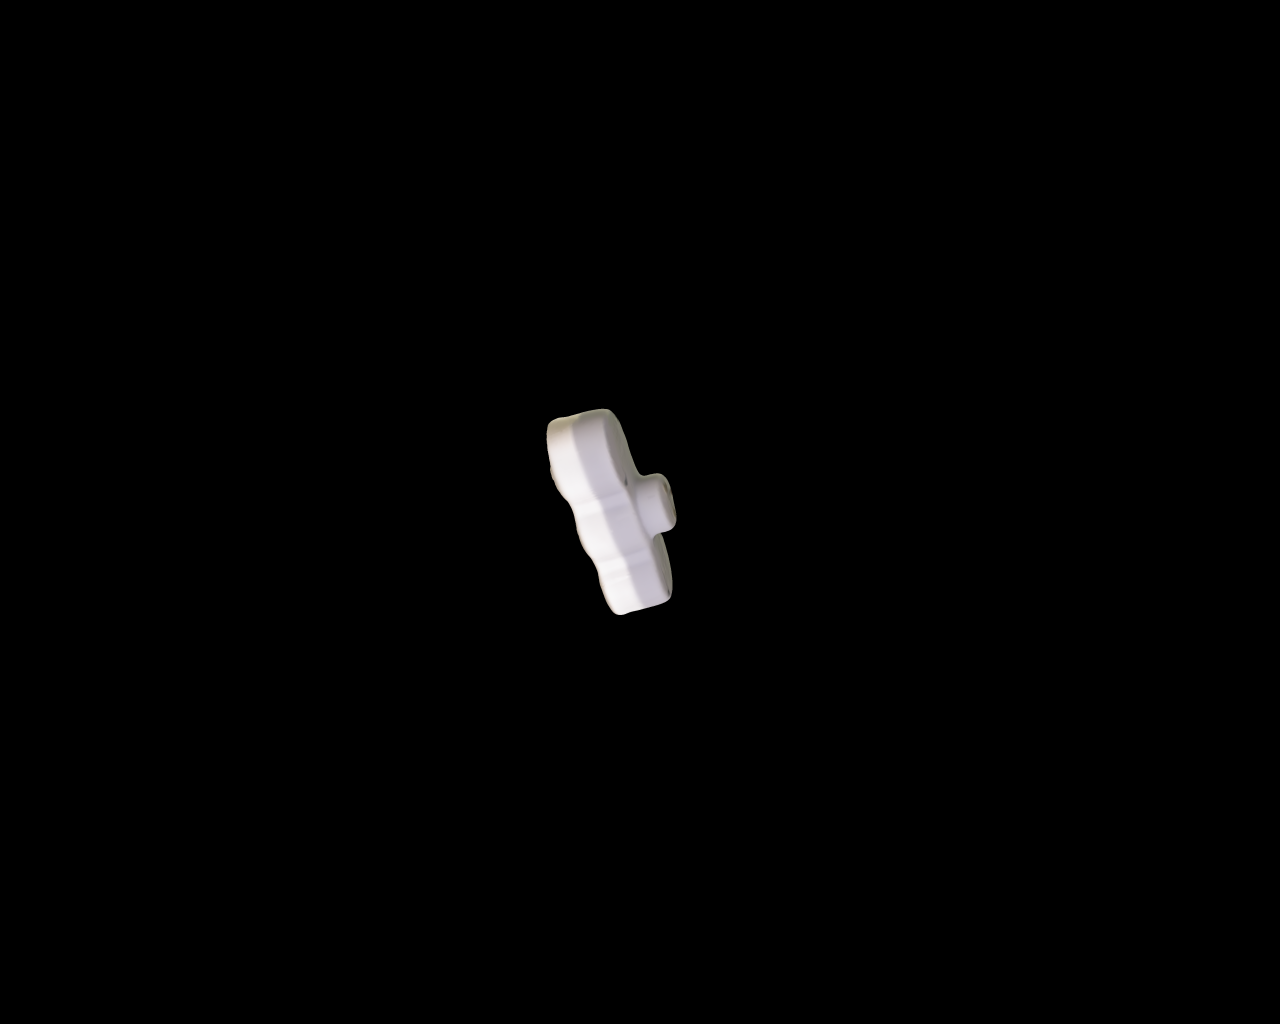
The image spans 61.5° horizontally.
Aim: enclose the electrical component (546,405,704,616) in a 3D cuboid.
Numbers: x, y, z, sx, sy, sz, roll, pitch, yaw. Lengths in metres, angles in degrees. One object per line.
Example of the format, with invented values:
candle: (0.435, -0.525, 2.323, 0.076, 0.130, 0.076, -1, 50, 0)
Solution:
electrical component: (0.001, -0.003, 0.650, 0.074, 0.138, 0.052, -15, 32, 9)
